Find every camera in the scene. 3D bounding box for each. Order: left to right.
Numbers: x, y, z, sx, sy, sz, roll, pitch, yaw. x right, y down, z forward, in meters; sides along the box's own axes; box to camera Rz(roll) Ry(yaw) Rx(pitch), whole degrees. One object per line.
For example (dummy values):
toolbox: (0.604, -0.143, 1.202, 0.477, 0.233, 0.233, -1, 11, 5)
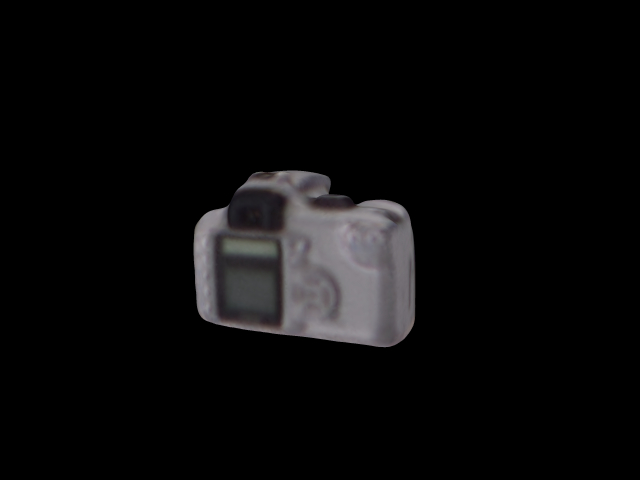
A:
camera: (0.004, 0.001, 0.400, 0.142, 0.101, 0.137, 4, 10, 24)
